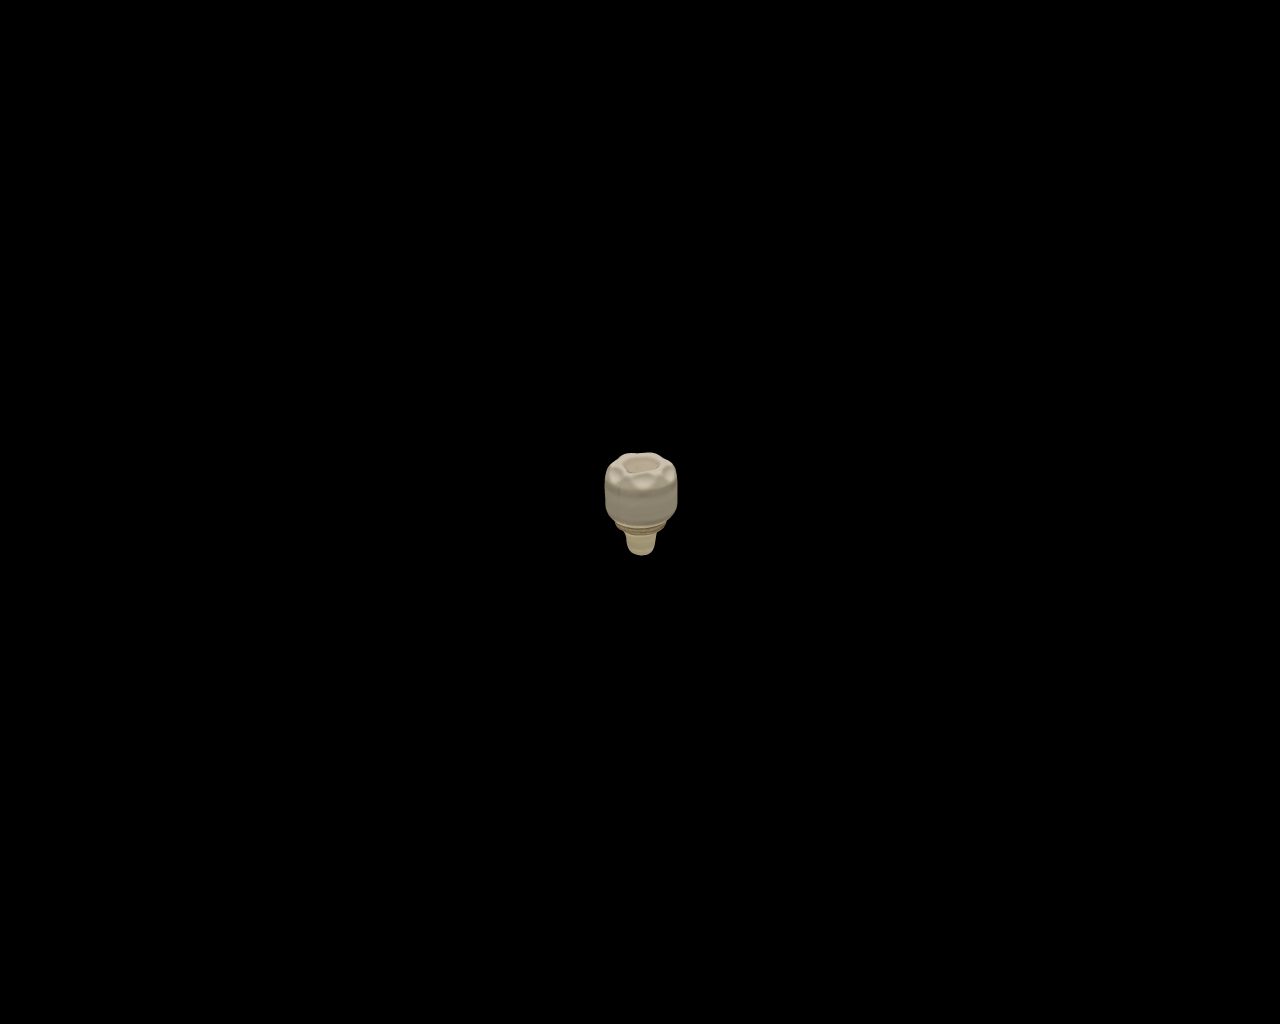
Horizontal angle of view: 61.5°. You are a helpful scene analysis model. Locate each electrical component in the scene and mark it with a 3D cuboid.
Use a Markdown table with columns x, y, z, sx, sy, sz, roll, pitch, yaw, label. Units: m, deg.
| x | y | z | sx | sy | sz | roll | pitch | yaw | label |
| --- | --- | --- | --- | --- | --- | --- | --- | --- | --- |
| 0.001 | -0.003 | 0.650 | 0.043 | 0.062 | 0.043 | 0 | 27 | 0 | electrical component |
